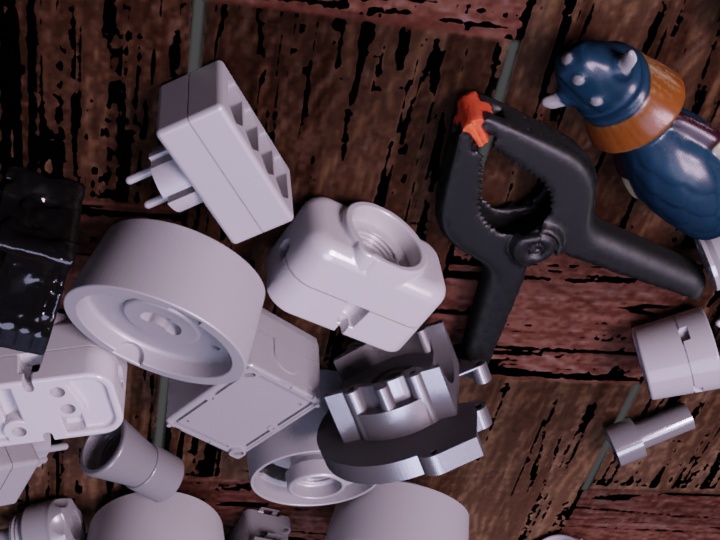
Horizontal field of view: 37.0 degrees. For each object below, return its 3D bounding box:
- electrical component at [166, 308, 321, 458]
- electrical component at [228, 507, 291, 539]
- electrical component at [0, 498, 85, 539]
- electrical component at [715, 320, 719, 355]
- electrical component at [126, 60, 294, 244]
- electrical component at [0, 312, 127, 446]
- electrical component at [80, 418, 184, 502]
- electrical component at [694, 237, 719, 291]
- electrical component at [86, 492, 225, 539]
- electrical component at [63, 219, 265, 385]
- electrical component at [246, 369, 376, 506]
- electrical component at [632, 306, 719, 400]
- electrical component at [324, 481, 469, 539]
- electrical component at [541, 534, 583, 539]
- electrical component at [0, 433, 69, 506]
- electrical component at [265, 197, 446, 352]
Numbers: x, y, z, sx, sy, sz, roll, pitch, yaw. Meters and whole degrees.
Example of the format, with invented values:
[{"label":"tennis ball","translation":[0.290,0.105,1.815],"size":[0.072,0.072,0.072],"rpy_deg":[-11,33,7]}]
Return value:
[{"label":"electrical component","translation":[-0.078,0.071,0.685],"size":[0.096,0.061,0.062],"rpy_deg":[-36,129,30]},{"label":"electrical component","translation":[-0.075,0.218,0.808],"size":[0.042,0.063,0.081],"rpy_deg":[16,127,-21]},{"label":"electrical component","translation":[-0.234,0.190,0.776],"size":[0.062,0.043,0.043],"rpy_deg":[-14,131,5]},{"label":"electrical component","translation":[0.270,0.043,0.714],"size":[0.079,0.044,0.077],"rpy_deg":[26,123,-27]},{"label":"electrical component","translation":[-0.088,-0.055,0.579],"size":[0.076,0.047,0.083],"rpy_deg":[-22,130,11]},{"label":"electrical component","translation":[-0.194,0.066,0.661],"size":[0.095,0.059,0.053],"rpy_deg":[-7,131,-2]},{"label":"electrical component","translation":[-0.153,0.133,0.739],"size":[0.044,0.044,0.065],"rpy_deg":[-33,132,20]},{"label":"electrical component","translation":[0.238,-0.015,0.659],"size":[0.055,0.045,0.045],"rpy_deg":[-21,130,11]},{"label":"electrical component","translation":[-0.150,0.206,0.789],"size":[0.108,0.060,0.108],"rpy_deg":[-4,131,-4]},{"label":"electrical component","translation":[-0.106,0.013,0.615],"size":[0.108,0.060,0.108],"rpy_deg":[15,151,8]},{"label":"electrical component","translation":[-0.032,0.121,0.746],"size":[0.099,0.064,0.099],"rpy_deg":[-4,145,-3]},{"label":"electrical component","translation":[0.210,0.057,0.713],"size":[0.047,0.055,0.055],"rpy_deg":[-15,131,11]},{"label":"electrical component","translation":[0.029,0.191,0.794],"size":[0.108,0.060,0.108],"rpy_deg":[9,148,6]},{"label":"electrical component","translation":[0.170,0.250,0.874],"size":[0.078,0.058,0.057],"rpy_deg":[-29,131,17]},{"label":"electrical component","translation":[-0.228,0.112,0.700],"size":[0.077,0.065,0.047],"rpy_deg":[-2,138,-46]},{"label":"electrical component","translation":[0.000,0.000,0.634],"size":[0.095,0.053,0.059],"rpy_deg":[23,124,-25]}]
